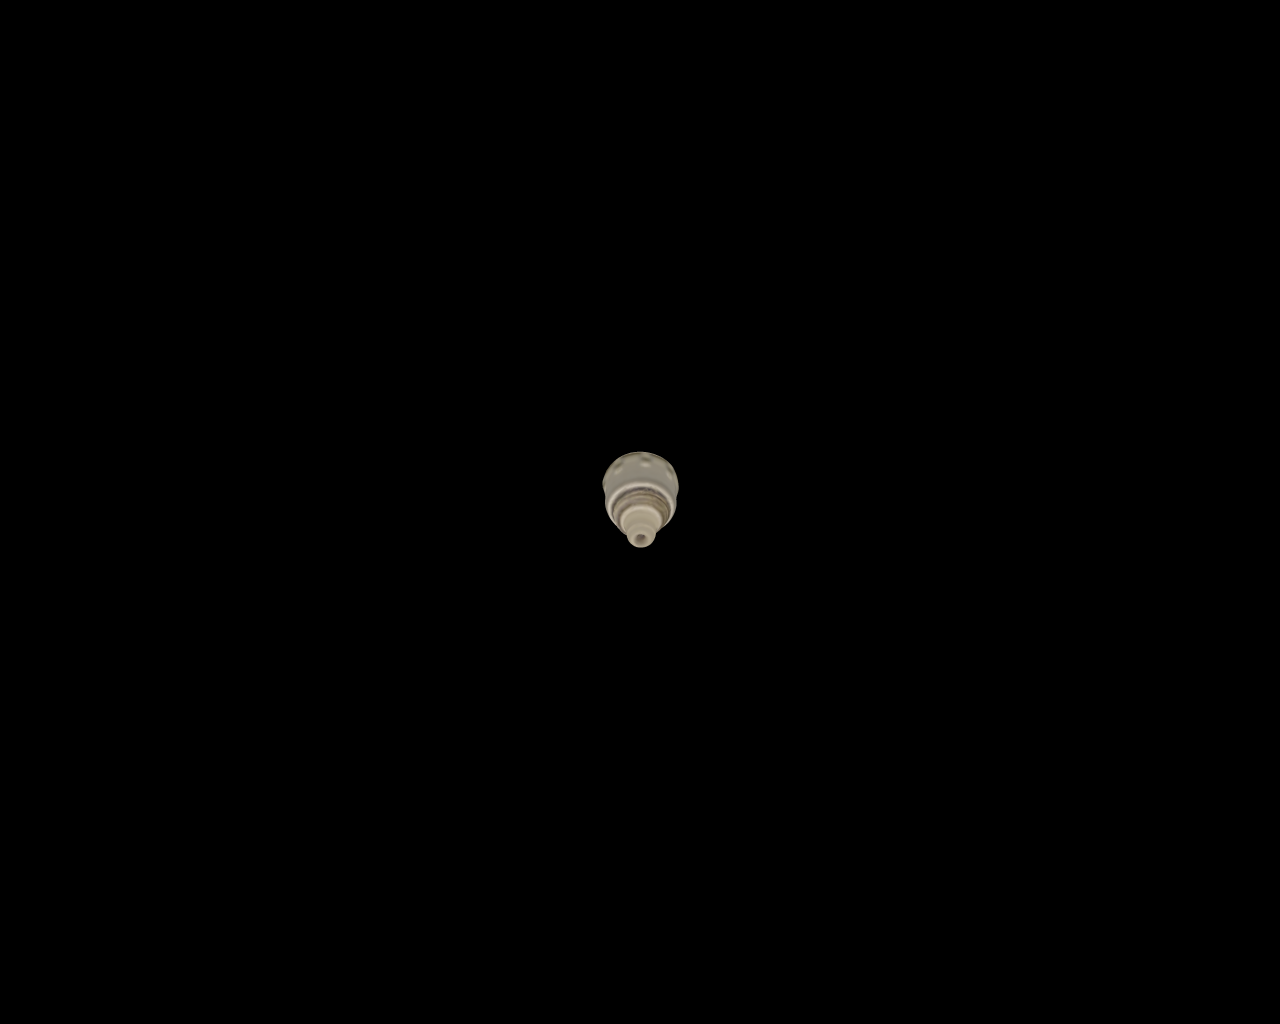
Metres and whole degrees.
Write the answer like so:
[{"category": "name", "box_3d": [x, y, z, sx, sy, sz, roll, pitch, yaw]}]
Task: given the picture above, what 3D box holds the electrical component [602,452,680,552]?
[{"category": "electrical component", "box_3d": [0.001, -0.003, 0.650, 0.048, 0.048, 0.062, 0, 39, 0]}]
